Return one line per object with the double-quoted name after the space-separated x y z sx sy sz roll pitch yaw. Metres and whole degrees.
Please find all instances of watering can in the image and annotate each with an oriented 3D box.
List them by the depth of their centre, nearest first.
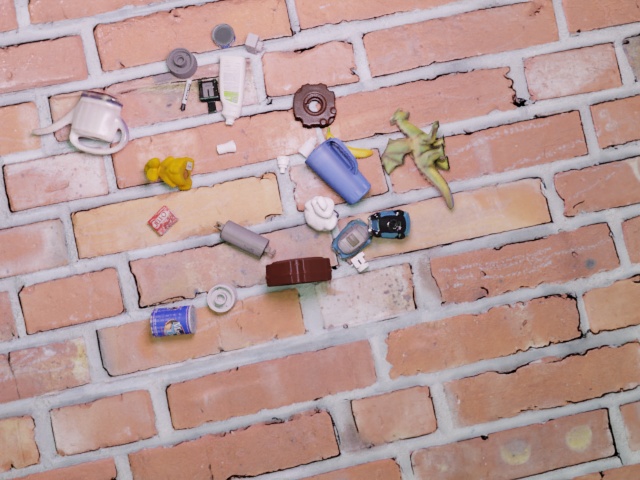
-0.855 -0.436 1.869 0.348 0.103 0.225 13 86 0 "watering can"

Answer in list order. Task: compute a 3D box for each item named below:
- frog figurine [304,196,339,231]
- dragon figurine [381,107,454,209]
0.006 -0.093 1.844 0.123 0.159 0.137 -40 90 -1 "frog figurine"
0.351 -0.302 1.911 0.242 0.122 0.412 -9 86 16 "dragon figurine"
